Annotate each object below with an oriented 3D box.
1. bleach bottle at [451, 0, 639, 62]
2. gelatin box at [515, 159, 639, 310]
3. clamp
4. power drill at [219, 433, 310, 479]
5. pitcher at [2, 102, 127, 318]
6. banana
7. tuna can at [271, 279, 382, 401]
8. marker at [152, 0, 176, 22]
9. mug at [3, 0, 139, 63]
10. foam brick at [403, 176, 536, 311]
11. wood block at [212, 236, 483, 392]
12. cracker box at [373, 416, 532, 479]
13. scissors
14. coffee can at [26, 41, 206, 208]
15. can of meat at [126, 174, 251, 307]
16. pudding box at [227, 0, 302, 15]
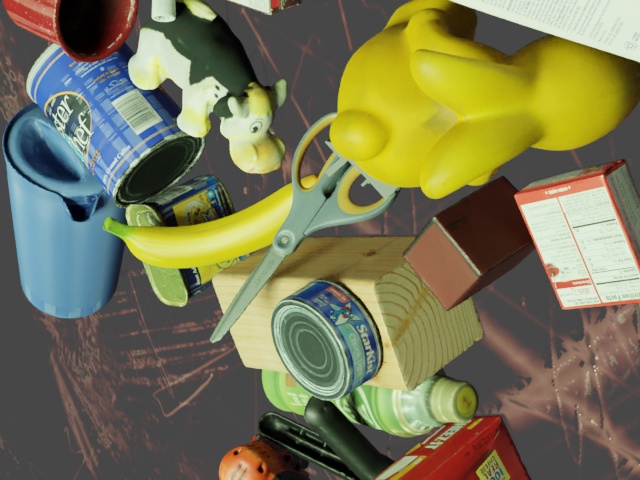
[{"bbox_3d":[0.081,-0.169,0.547,0.251,0.068,0.103,18,143,3],"label":"bleach bottle"},{"bbox_3d":[0.175,-0.001,0.684,0.073,0.030,0.089,-13,104,52],"label":"gelatin box"},{"bbox_3d":[0.047,0.198,0.907,0.210,0.036,0.165,33,159,0],"label":"clamp"},{"bbox_3d":[0.007,0.246,0.991,0.188,0.184,0.057,30,94,16],"label":"power drill"},{"bbox_3d":[-0.262,-0.034,1.126,0.145,0.149,0.243,31,141,10],"label":"pitcher"},{"bbox_3d":[-0.082,-0.010,0.913,0.069,0.198,0.037,62,-162,-58],"label":"banana"},{"bbox_3d":[0.003,0.074,0.786,0.086,0.033,0.086,29,133,36],"label":"tuna can"},{"bbox_3d":[-0.125,-0.236,0.853,0.020,0.020,0.121,-8,81,53],"label":"marker"},{"bbox_3d":[-0.211,-0.219,0.913,0.082,0.093,0.117,27,93,30],"label":"mug"},{"bbox_3d":[0.107,0.001,0.729,0.053,0.078,0.051,52,145,14],"label":"foam brick"},{"bbox_3d":[0.016,0.053,0.864,0.207,0.090,0.090,0,114,51],"label":"wood block"},{"bbox_3d":[0.115,0.270,0.833,0.072,0.163,0.213,-18,100,56],"label":"cracker box"},{"bbox_3d":[-0.005,0.001,0.813,0.096,0.202,0.016,21,176,17],"label":"scissors"},{"bbox_3d":[-0.188,-0.114,0.984,0.140,0.102,0.103,50,143,13],"label":"coffee can"},{"bbox_3d":[-0.121,-0.002,0.997,0.058,0.083,0.102,1,115,51],"label":"can of meat"},{"bbox_3d":[-0.065,-0.229,0.809,0.114,0.039,0.090,26,132,36],"label":"pudding box"}]
